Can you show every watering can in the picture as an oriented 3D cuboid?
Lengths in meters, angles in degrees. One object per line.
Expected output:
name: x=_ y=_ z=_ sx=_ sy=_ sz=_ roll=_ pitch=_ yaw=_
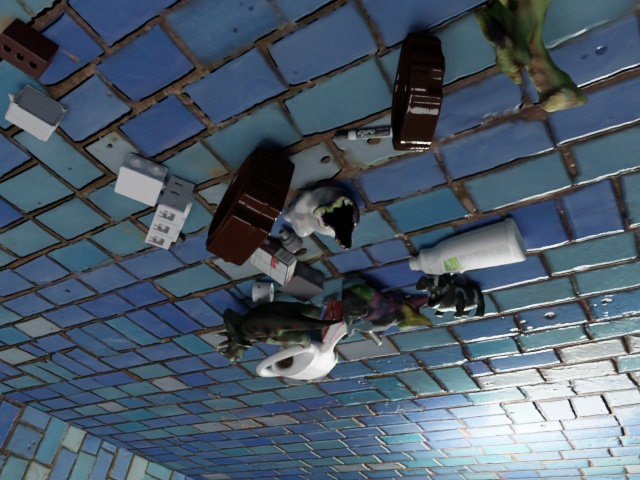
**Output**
watering can: x=-0.019 y=0.333 z=1.508 sx=0.345 sy=0.106 sz=0.221 roll=-27 pitch=149 yaw=18

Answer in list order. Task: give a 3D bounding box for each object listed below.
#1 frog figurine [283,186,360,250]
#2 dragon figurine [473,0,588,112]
frog figurine: x=0.003 y=-0.055 z=1.098 sx=0.136 sy=0.123 sz=0.160 roll=26 pitch=174 yaw=-32
dragon figurine: x=0.225 y=-0.310 z=0.623 sx=0.121 sy=0.248 sz=0.405 roll=-22 pitch=134 yaw=38
